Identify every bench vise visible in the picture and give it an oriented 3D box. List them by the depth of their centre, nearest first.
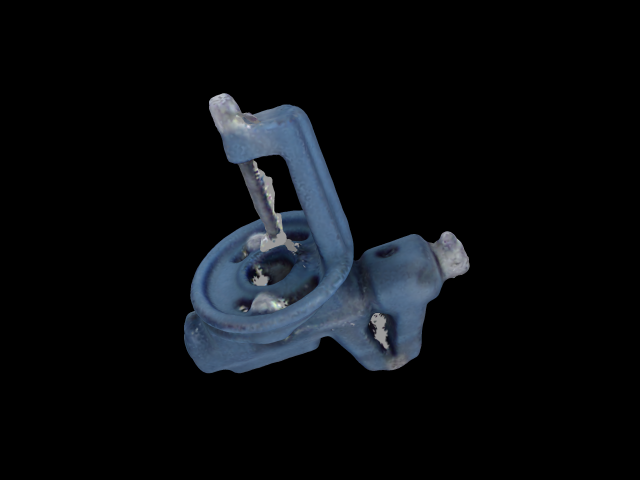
[{"bbox_3d":[-0.001,-0.005,0.409,0.208,0.220,0.121,-16,38,-21],"label":"bench vise"}]
